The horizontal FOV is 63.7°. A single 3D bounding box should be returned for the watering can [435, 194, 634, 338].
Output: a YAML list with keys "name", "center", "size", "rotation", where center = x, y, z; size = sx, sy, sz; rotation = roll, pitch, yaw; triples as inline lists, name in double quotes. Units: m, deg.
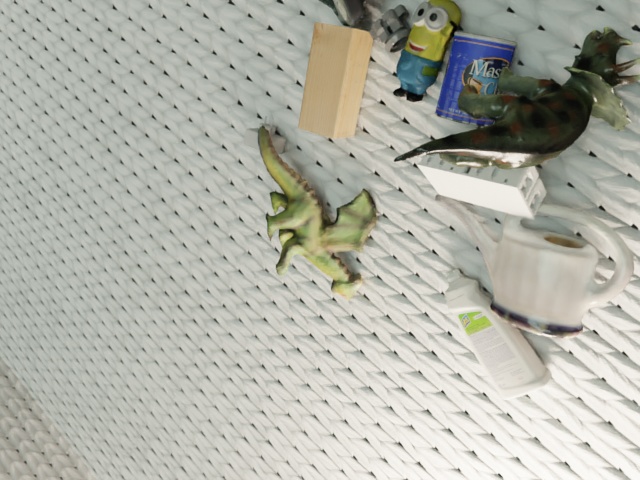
- name: "watering can"
  center: [0.347, 0.039, 0.902]
  size: [0.350, 0.222, 0.104]
  rotation: [18, 18, 41]

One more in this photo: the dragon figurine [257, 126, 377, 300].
- name: "dragon figurine"
  center: [0.003, -0.056, 1.112]
  size: [0.242, 0.406, 0.123]
  rotation: [-7, 12, 14]
